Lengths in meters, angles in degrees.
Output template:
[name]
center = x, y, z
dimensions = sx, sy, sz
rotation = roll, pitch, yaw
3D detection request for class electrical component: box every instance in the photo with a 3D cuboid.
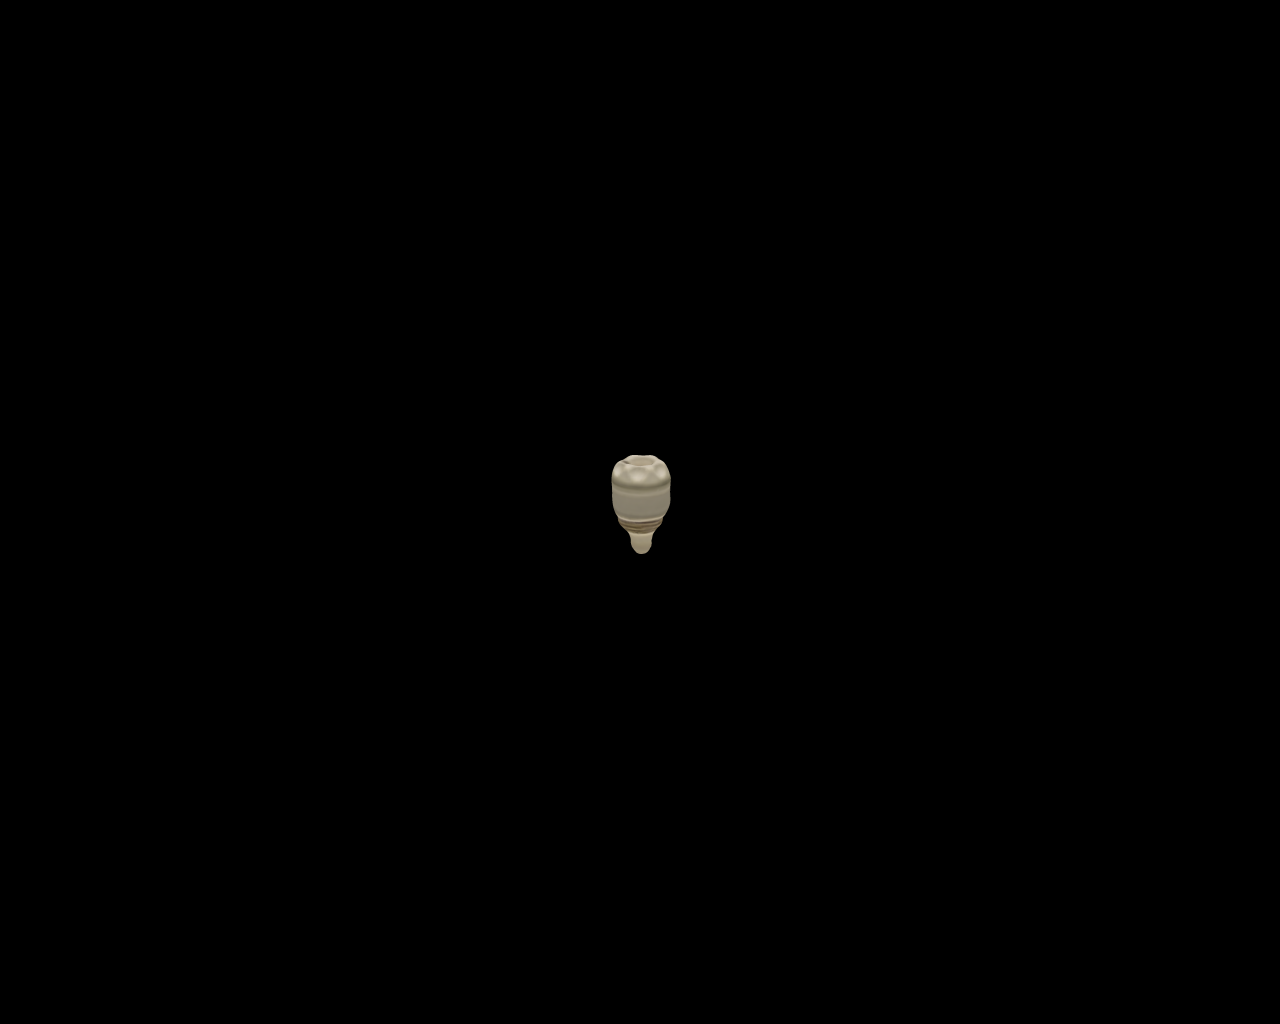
[electrical component]
center = 0.001, -0.003, 0.650
dimensions = 0.035, 0.061, 0.035
rotation = 0, 22, 0
